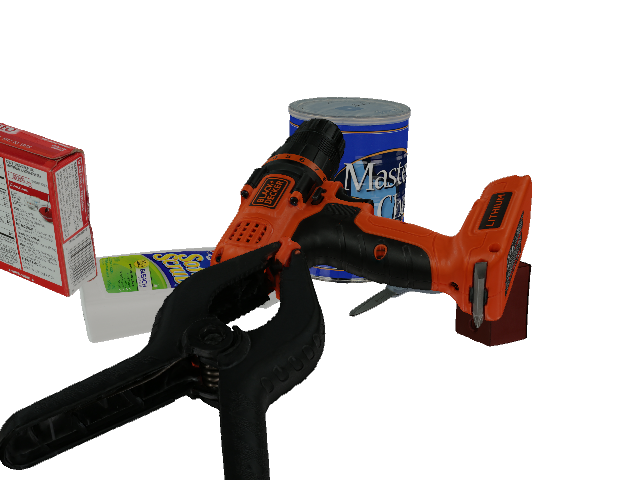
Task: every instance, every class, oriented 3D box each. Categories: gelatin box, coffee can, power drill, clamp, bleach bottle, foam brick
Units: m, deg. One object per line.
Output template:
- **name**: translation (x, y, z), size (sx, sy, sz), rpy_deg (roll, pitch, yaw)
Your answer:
- **gelatin box**: translation (-0.169, -0.020, 0.619), size (0.073, 0.089, 0.030), rpy_deg (19, 37, 25)
- **coffee can**: translation (0.023, -0.046, 0.914), size (0.103, 0.140, 0.103), rpy_deg (1, 16, -1)
- **power drill**: translation (0.040, -0.017, 0.705), size (0.188, 0.057, 0.184), rpy_deg (7, 40, 18)
- **clamp**: translation (-0.041, 0.062, 0.466), size (0.120, 0.039, 0.171), rpy_deg (27, 48, 21)
- **bleach bottle**: translation (-0.133, 0.044, 1.161), size (0.250, 0.068, 0.102), rpy_deg (-10, 37, -11)
- **foam brick**: translation (0.169, 0.057, 1.046), size (0.051, 0.078, 0.053), rpy_deg (-11, 19, -34)

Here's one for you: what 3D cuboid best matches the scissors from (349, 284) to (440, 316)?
- **scissors**: translation (0.082, 0.046, 1.288), size (0.201, 0.016, 0.096), rpy_deg (-9, 41, -41)
